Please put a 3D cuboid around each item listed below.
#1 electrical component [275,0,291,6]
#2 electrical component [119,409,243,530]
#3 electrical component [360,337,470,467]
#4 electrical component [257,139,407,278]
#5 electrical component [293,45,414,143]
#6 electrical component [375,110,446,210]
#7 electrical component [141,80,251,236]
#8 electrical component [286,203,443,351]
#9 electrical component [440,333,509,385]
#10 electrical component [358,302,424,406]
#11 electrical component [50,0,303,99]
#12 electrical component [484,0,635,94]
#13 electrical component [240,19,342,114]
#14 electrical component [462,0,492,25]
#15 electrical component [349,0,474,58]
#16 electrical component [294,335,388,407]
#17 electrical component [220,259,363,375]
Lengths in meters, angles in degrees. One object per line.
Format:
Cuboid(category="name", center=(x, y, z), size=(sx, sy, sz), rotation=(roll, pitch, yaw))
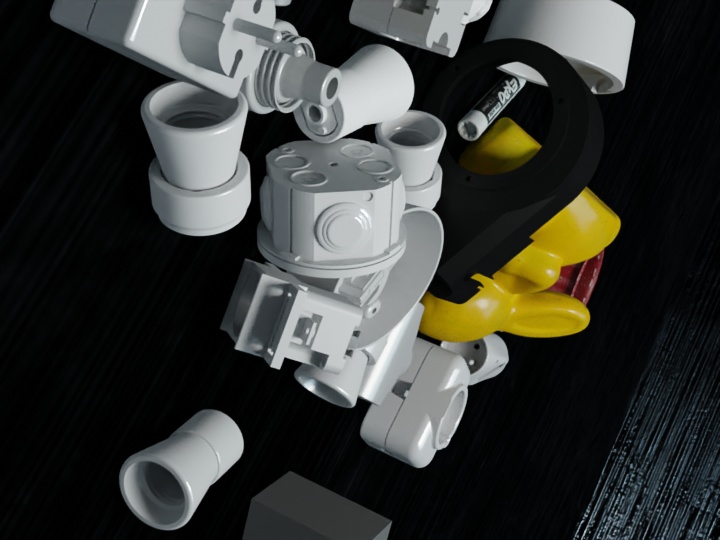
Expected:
Cuboid(category="electrical component", center=(-0.032, -0.147, 0.469), size=(0.048, 0.048, 0.062), rotation=(-36, 149, -54))
Cuboid(category="electrical component", center=(-0.091, 0.102, 0.570), size=(0.065, 0.044, 0.044), rotation=(-39, 145, -59))
Cuboid(category="electrical component", center=(0.050, 0.110, 0.884), size=(0.095, 0.059, 0.053), rotation=(-62, 158, -15))
Cuboid(category="electrical component", center=(-0.015, -0.033, 0.570), size=(0.080, 0.080, 0.051), rotation=(-40, 140, -50))
Cuboid(category="electrical component", center=(-0.006, -0.094, 0.586), size=(0.065, 0.044, 0.044), rotation=(-34, 141, -47))
Cuboid(category="electrical component", center=(0.031, -0.068, 0.691), size=(0.045, 0.045, 0.055), rotation=(-49, 152, -40))
Cuboid(category="electrical component", center=(-0.070, -0.049, 0.468), size=(0.045, 0.045, 0.055), rotation=(-48, 151, -41))
Cuboid(category="electrical component", center=(0.000, 0.000, 0.655), size=(0.099, 0.064, 0.099), rotation=(-50, 152, -39))
Cuboid(category="electrical component", center=(0.087, 0.084, 0.955), size=(0.079, 0.043, 0.077), rotation=(-34, 164, 13))
Cuboid(category="electrical component", center=(0.015, 0.057, 0.773), size=(0.077, 0.043, 0.079), rotation=(-65, 158, -8))
Cuboid(category="electrical component", center=(-0.058, -0.096, 0.411), size=(0.083, 0.076, 0.047), rotation=(13, 98, -68))
Cuboid(category="electrical component", center=(0.148, -0.175, 0.787), size=(0.108, 0.108, 0.060), rotation=(17, 88, -69))
Cuboid(category="electrical component", center=(-0.039, -0.090, 0.480), size=(0.048, 0.062, 0.048), rotation=(-50, 152, -38))
Cuboid(category="electrical component", center=(0.046, -0.162, 0.639), size=(0.062, 0.048, 0.048), rotation=(-38, 145, -40))
Cuboid(category="electrical component", center=(0.033, -0.169, 0.582), size=(0.050, 0.056, 0.089), rotation=(-5, 115, -66))
Cuboid(category="electrical component", center=(-0.011, 0.056, 0.708), size=(0.055, 0.045, 0.045), rotation=(-61, 158, -19))
Cuboid(category="electrical component", center=(-0.036, 0.026, 0.579), size=(0.042, 0.064, 0.081), rotation=(-70, -161, 5))
